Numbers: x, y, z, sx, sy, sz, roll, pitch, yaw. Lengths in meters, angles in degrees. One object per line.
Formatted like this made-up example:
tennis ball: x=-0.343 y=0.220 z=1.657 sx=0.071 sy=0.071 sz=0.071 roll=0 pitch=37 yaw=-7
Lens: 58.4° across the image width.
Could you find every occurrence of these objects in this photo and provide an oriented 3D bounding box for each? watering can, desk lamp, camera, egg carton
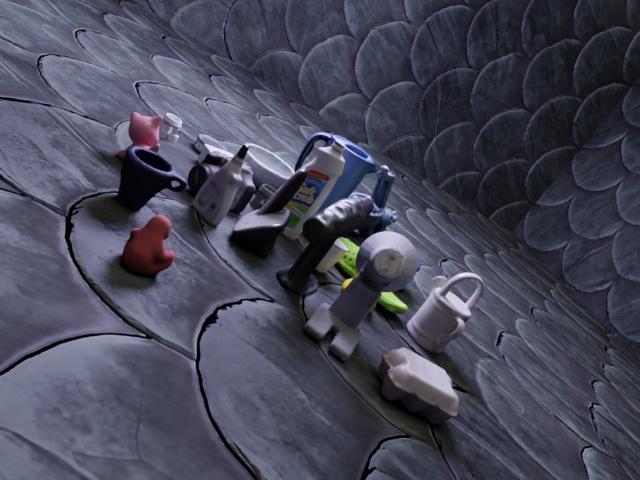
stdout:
watering can: x=0.285 y=0.147 z=1.285 sx=0.101 sy=0.194 sz=0.172 roll=17 pitch=25 yaw=-42
desk lamp: x=0.091 y=0.089 z=1.062 sx=0.118 sy=0.213 sz=0.203 roll=36 pitch=18 yaw=4
camera: x=-0.226 y=-0.144 z=1.268 sx=0.142 sy=0.100 sz=0.137 roll=46 pitch=21 yaw=29
egg carton: x=0.174 y=0.258 z=1.018 sx=0.150 sy=0.069 sz=0.107 roll=30 pitch=19 yaw=-14

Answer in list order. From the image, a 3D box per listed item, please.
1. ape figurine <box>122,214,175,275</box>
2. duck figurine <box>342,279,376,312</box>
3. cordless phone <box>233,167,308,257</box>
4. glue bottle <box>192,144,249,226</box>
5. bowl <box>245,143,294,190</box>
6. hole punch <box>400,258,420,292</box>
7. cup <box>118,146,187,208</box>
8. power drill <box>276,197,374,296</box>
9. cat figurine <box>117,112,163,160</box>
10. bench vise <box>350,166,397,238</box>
ape figurine: x=-0.255 y=0.003 z=0.870 sx=0.077 sy=0.092 sz=0.076 roll=40 pitch=19 yaw=16
duck figurine: x=0.101 y=0.100 z=1.255 sx=0.078 sy=0.086 sz=0.104 roll=23 pitch=22 yaw=-32
cordless phone: x=-0.093 y=-0.071 z=1.184 sx=0.094 sy=0.185 sz=0.147 roll=32 pitch=19 yaw=-8
glue bottle: x=-0.189 y=-0.117 z=1.150 sx=0.078 sy=0.173 sz=0.037 roll=45 pitch=21 yaw=29
bowl: x=-0.150 y=-0.184 z=1.538 sx=0.168 sy=0.074 sz=0.167 roll=31 pitch=19 yaw=-11
hole punch: x=0.201 y=0.066 z=1.501 sx=0.101 sy=0.091 sz=0.108 roll=32 pitch=19 yaw=-9
cup: x=-0.307 y=-0.100 z=1.027 sx=0.118 sy=0.095 sz=0.091 roll=28 pitch=19 yaw=-19
power drill: x=0.010 y=0.004 z=1.141 sx=0.075 sy=0.208 sz=0.230 roll=39 pitch=19 yaw=13
cat figurine: x=-0.353 y=-0.199 z=1.157 sx=0.067 sy=0.117 sz=0.127 roll=17 pitch=25 yaw=-42
bench vise: x=0.159 y=-0.114 z=1.670 sx=0.121 sy=0.219 sz=0.208 roll=43 pitch=20 yaw=24
